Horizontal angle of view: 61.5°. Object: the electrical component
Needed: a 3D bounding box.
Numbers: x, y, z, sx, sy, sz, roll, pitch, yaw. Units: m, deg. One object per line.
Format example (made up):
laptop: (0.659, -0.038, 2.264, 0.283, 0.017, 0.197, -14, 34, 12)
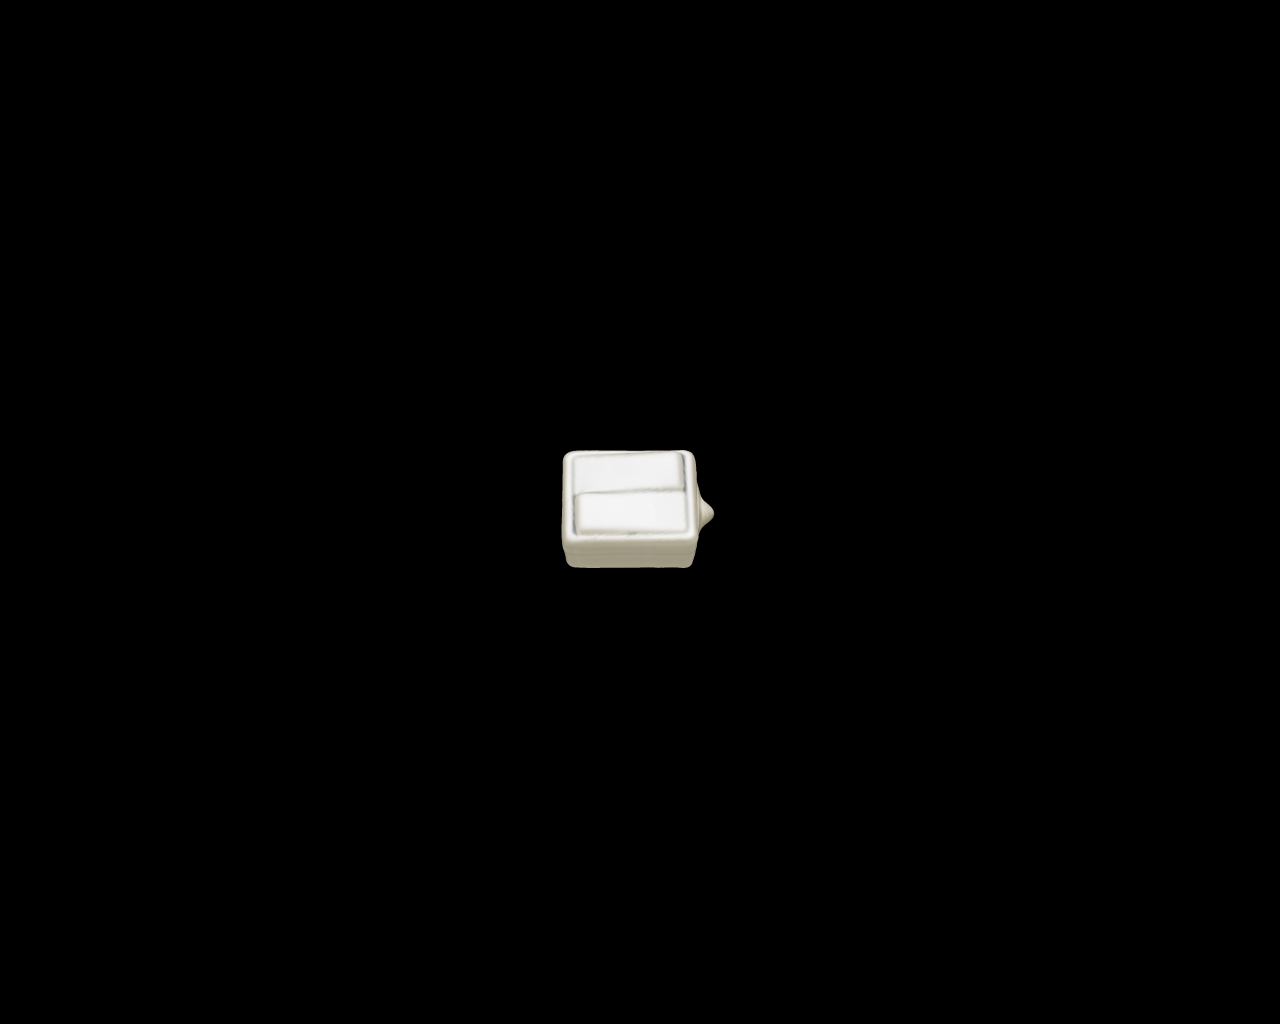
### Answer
electrical component: (0.001, -0.003, 0.650, 0.096, 0.062, 0.061, 0, -21, 0)
